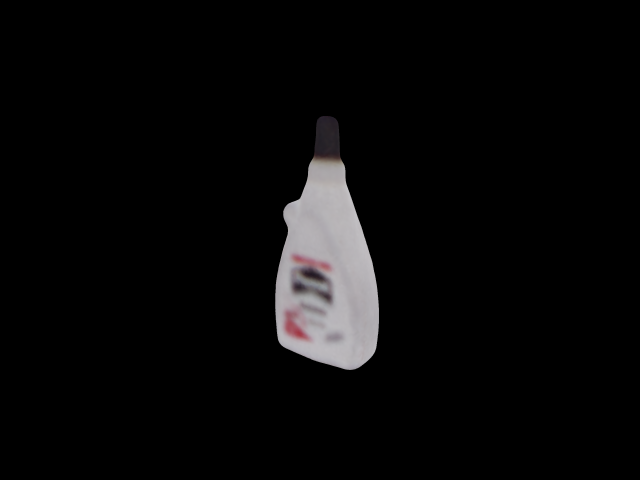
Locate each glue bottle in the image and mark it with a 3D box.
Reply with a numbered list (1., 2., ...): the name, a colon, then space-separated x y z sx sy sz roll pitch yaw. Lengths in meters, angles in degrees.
1. glue bottle: 0.004 0.001 0.400 0.077 0.173 0.037 11 21 30
